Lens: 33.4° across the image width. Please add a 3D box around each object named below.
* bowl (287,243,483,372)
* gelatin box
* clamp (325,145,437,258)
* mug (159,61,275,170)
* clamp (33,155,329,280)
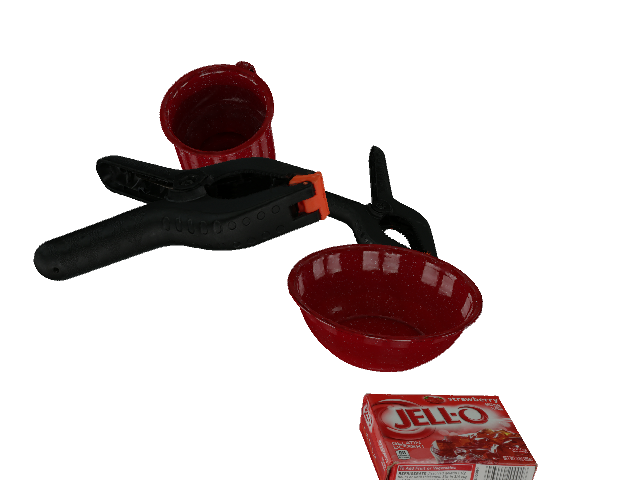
[{"bbox_3d":[0.051,0.062,0.889,0.162,0.055,0.162,4,26,-2],"label":"bowl"},{"bbox_3d":[0.073,0.121,0.632,0.089,0.030,0.073,3,23,-12],"label":"gelatin box"},{"bbox_3d":[0.055,-0.029,1.261,0.164,0.036,0.210,-16,51,-29],"label":"clamp"},{"bbox_3d":[-0.078,-0.096,0.898,0.093,0.117,0.081,11,-28,10],"label":"mug"},{"bbox_3d":[-0.084,-0.015,0.635,0.172,0.039,0.120,-1,40,23],"label":"clamp"}]
